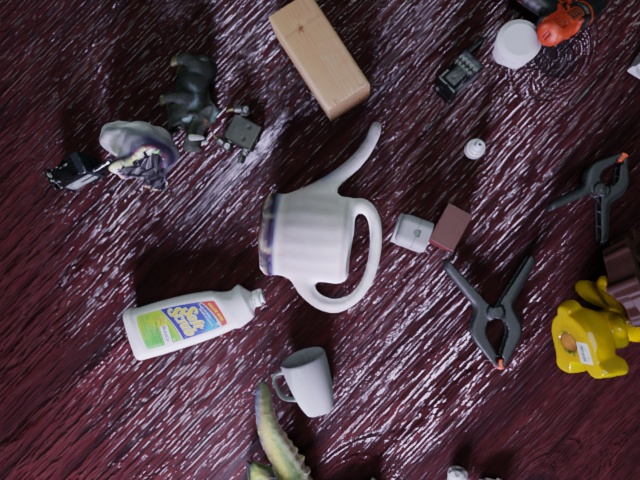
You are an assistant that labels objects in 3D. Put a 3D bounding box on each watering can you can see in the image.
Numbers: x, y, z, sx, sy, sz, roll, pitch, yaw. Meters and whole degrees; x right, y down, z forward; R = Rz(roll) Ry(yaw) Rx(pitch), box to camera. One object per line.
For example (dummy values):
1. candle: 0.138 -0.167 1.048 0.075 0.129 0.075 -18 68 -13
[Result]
1. watering can: 0.003 -0.047 0.932 0.224 0.104 0.348 5 87 5

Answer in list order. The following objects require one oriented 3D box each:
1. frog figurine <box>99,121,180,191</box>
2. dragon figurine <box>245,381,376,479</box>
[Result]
1. frog figurine: -0.341 -0.186 0.967 0.120 0.137 0.162 -58 47 34
2. dragon figurine: -0.010 0.462 0.911 0.243 0.122 0.411 4 89 -11
